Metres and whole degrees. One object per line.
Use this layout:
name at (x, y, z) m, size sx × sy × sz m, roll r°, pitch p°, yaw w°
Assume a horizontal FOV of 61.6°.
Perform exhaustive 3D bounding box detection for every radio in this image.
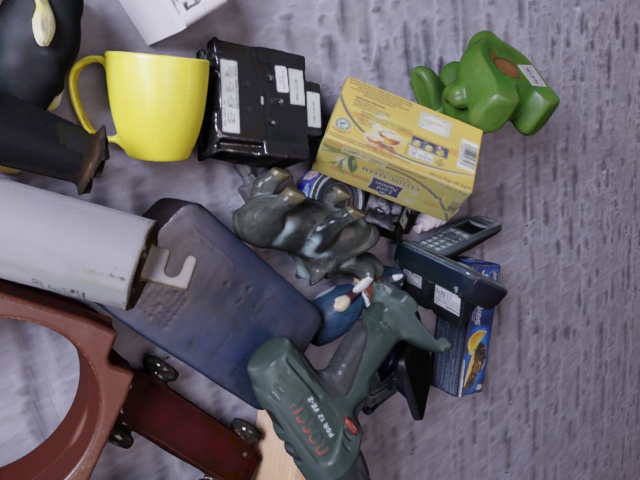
radio at (-0.110, 0.067, 0.562) m, size 0.229 × 0.073 × 0.131 m, roll 45°, pitch 72°, yaw -34°

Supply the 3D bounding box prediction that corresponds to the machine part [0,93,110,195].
machine part at (-0.228, -0.073, 0.390) m, size 0.139 × 0.039 × 0.084 m, roll 12°, pitch 109°, yaw -32°

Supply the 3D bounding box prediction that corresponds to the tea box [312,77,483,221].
tea box at (0.088, -0.101, 0.607) m, size 0.170 × 0.068 × 0.098 m, roll 22°, pitch 60°, yaw -2°

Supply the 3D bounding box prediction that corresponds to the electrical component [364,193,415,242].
electrical component at (0.094, -0.040, 0.695) m, size 0.119 × 0.048 × 0.074 m, roll 24°, pitch 86°, yaw -74°

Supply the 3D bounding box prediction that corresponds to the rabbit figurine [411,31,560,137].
rabbit figurine at (0.180, -0.166, 0.688) m, size 0.121 × 0.170 × 0.159 m, roll -15°, pitch 65°, yaw -35°

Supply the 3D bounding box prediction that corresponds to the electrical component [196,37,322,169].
electrical component at (-0.059, -0.134, 0.555) m, size 0.134 × 0.058 × 0.114 m, roll 1°, pitch 87°, yaw -35°

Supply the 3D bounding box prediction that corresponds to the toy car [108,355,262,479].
toy car at (-0.143, 0.204, 0.574) m, size 0.202 × 0.053 × 0.089 m, roll 47°, pitch 56°, yaw -31°

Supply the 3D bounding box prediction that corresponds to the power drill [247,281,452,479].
power drill at (0.046, 0.163, 0.578) m, size 0.207 × 0.086 × 0.232 m, roll -43°, pitch 105°, yaw -14°

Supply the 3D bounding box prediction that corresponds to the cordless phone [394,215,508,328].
cordless phone at (0.209, 0.025, 0.732) m, size 0.184 × 0.147 × 0.088 m, roll -26°, pitch 123°, yaw -28°

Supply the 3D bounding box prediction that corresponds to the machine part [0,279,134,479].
machine part at (-0.280, 0.135, 0.444) m, size 0.201 × 0.087 × 0.201 m, roll 28°, pitch 83°, yaw -37°

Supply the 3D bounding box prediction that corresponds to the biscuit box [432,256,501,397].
biscuit box at (0.218, 0.128, 0.810) m, size 0.059 × 0.063 × 0.202 m, roll 1°, pitch 98°, yaw -37°

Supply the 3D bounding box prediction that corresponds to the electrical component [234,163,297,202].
electrical component at (-0.056, -0.058, 0.605) m, size 0.063 × 0.021 × 0.094 m, roll -39°, pitch 115°, yaw -24°

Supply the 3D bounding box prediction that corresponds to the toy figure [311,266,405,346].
toy figure at (0.044, 0.073, 0.676) m, size 0.154 × 0.064 × 0.057 m, roll -34°, pitch 102°, yaw -25°

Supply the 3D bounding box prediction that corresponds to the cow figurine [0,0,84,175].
cow figurine at (-0.230, -0.128, 0.423) m, size 0.068 × 0.098 × 0.167 m, roll 8°, pitch 100°, yaw -39°

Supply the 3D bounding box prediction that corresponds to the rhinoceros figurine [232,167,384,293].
rhinoceros figurine at (-0.001, -0.002, 0.585) m, size 0.190 × 0.073 × 0.112 m, roll 23°, pitch 106°, yaw -34°

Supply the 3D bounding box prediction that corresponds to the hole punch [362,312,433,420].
hole punch at (0.098, 0.168, 0.730) m, size 0.116 × 0.092 × 0.142 m, roll -51°, pitch 126°, yaw -54°

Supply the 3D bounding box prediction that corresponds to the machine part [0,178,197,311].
machine part at (-0.221, -0.001, 0.423) m, size 0.243 × 0.079 × 0.079 m, roll 17°, pitch 88°, yaw -8°
